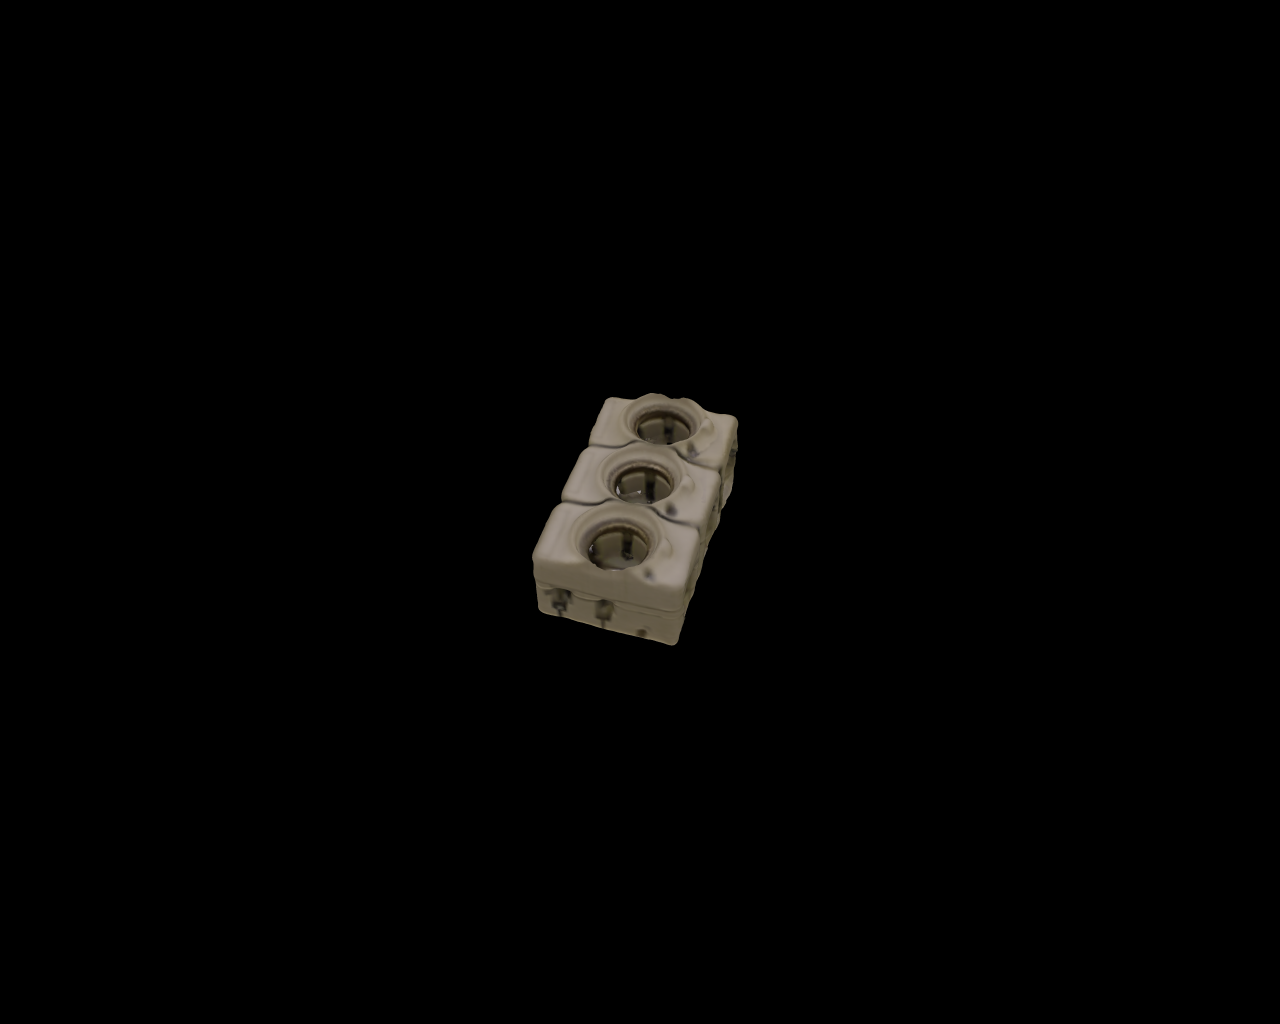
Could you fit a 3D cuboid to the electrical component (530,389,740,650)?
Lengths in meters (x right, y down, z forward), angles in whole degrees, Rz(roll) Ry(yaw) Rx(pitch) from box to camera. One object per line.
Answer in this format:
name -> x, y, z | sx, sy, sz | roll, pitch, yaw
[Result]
electrical component -> 0.001, -0.003, 0.650 | 0.089, 0.061, 0.150 | 11, 47, 11
